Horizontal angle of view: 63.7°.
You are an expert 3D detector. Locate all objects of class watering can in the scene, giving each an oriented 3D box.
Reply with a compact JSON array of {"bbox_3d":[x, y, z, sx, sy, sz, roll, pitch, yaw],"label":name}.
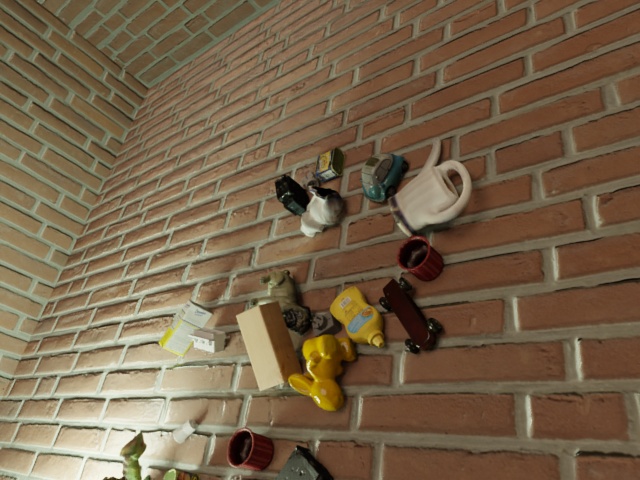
[{"bbox_3d":[0.283,-0.139,1.367,0.222,0.102,0.356,-36,29,19],"label":"watering can"}]

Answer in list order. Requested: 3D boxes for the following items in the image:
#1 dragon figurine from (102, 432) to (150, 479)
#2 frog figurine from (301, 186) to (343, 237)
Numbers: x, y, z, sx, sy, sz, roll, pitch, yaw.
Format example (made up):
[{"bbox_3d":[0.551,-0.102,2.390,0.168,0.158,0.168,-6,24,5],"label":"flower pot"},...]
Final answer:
[{"bbox_3d":[-0.591,0.734,1.430,0.123,0.239,0.414,20,74,46],"label":"dragon figurine"},{"bbox_3d":[0.005,-0.081,1.612,0.139,0.123,0.157,30,120,44],"label":"frog figurine"}]
